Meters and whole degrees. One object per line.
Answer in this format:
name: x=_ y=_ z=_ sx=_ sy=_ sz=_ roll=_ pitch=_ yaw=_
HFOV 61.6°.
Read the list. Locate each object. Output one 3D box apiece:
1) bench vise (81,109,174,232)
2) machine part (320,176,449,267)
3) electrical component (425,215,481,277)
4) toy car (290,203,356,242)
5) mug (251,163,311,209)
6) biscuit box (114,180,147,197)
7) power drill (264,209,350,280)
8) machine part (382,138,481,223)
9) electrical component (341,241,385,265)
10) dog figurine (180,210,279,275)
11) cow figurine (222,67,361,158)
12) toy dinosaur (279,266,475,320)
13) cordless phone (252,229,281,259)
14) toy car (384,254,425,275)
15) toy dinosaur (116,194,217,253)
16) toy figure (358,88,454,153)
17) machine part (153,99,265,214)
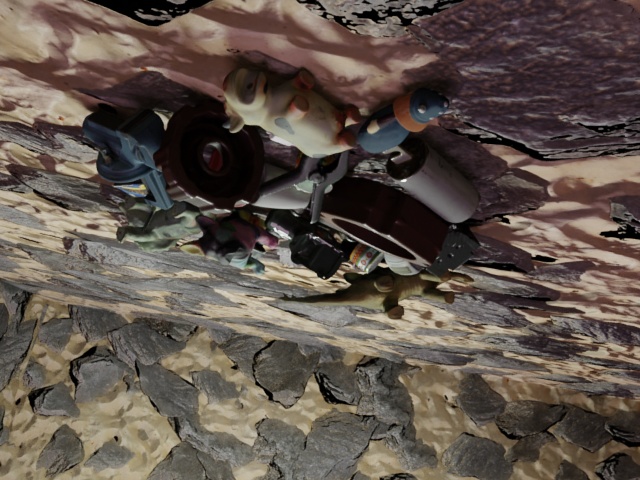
bench vise: x=-0.306 y=-0.131 z=0.954 sx=0.224 sy=0.129 sz=0.240 roll=14 pitch=144 yaw=15
machine part: x=0.115 y=-0.036 z=0.980 sx=0.201 sy=0.087 sz=0.202 roll=31 pitch=174 yaw=-38
electrical component: x=0.252 y=0.011 z=1.083 sx=0.115 sy=0.058 sz=0.134 roll=-40 pitch=134 yaw=23
toy car: x=0.031 y=-0.049 z=1.121 sx=0.202 sy=0.053 sz=0.089 roll=23 pitch=163 yaw=-18
mug: x=-0.077 y=-0.093 z=1.026 sx=0.107 sy=0.080 sz=0.110 roll=13 pitch=172 yaw=-24
biscuit box: x=-0.321 y=-0.127 z=1.087 sx=0.203 sy=0.063 sz=0.059 roll=0 pitch=159 yaw=29
power drill: x=-0.007 y=0.011 z=1.165 sx=0.232 sy=0.086 sz=0.207 roll=32 pitch=-166 yaw=-17
machine part: x=0.187 y=-0.094 z=0.873 sx=0.079 sy=0.079 sz=0.243 roll=-8 pitch=152 yaw=43
electrical component: x=0.113 y=0.030 z=1.302 sx=0.119 sy=0.048 sz=0.074 roll=-9 pitch=152 yaw=44
dog figurine: x=-0.205 y=-0.008 z=1.158 sx=0.219 sy=0.108 sz=0.192 roll=17 pitch=-158 yaw=-49
cow figurine: x=-0.052 y=-0.181 z=0.765 sx=0.194 sy=0.085 sz=0.127 roll=25 pitch=151 yaw=-35
toy dinosaur: x=0.146 y=0.116 z=1.279 sx=0.471 sy=0.105 sz=0.199 roll=-5 pitch=-172 yaw=-15
cordless phone: x=-0.175 y=-0.012 z=1.333 sx=0.184 sy=0.089 sz=0.146 roll=-22 pitch=143 yaw=39
toy car: x=0.187 y=0.023 z=1.161 sx=0.109 sy=0.103 sz=0.161 roll=-3 pitch=158 yaw=32
toy dinosaur: x=-0.317 y=-0.057 z=1.219 sx=0.405 sy=0.131 sz=0.192 roll=-10 pitch=170 yaw=30
toy figure: x=0.113 y=-0.167 z=0.739 sx=0.154 sy=0.064 sz=0.057 roll=-25 pitch=102 yaw=52
machine part: x=-0.171 y=-0.128 z=0.847 sx=0.179 sy=0.179 sz=0.056 roll=26 pitch=159 yaw=-35
